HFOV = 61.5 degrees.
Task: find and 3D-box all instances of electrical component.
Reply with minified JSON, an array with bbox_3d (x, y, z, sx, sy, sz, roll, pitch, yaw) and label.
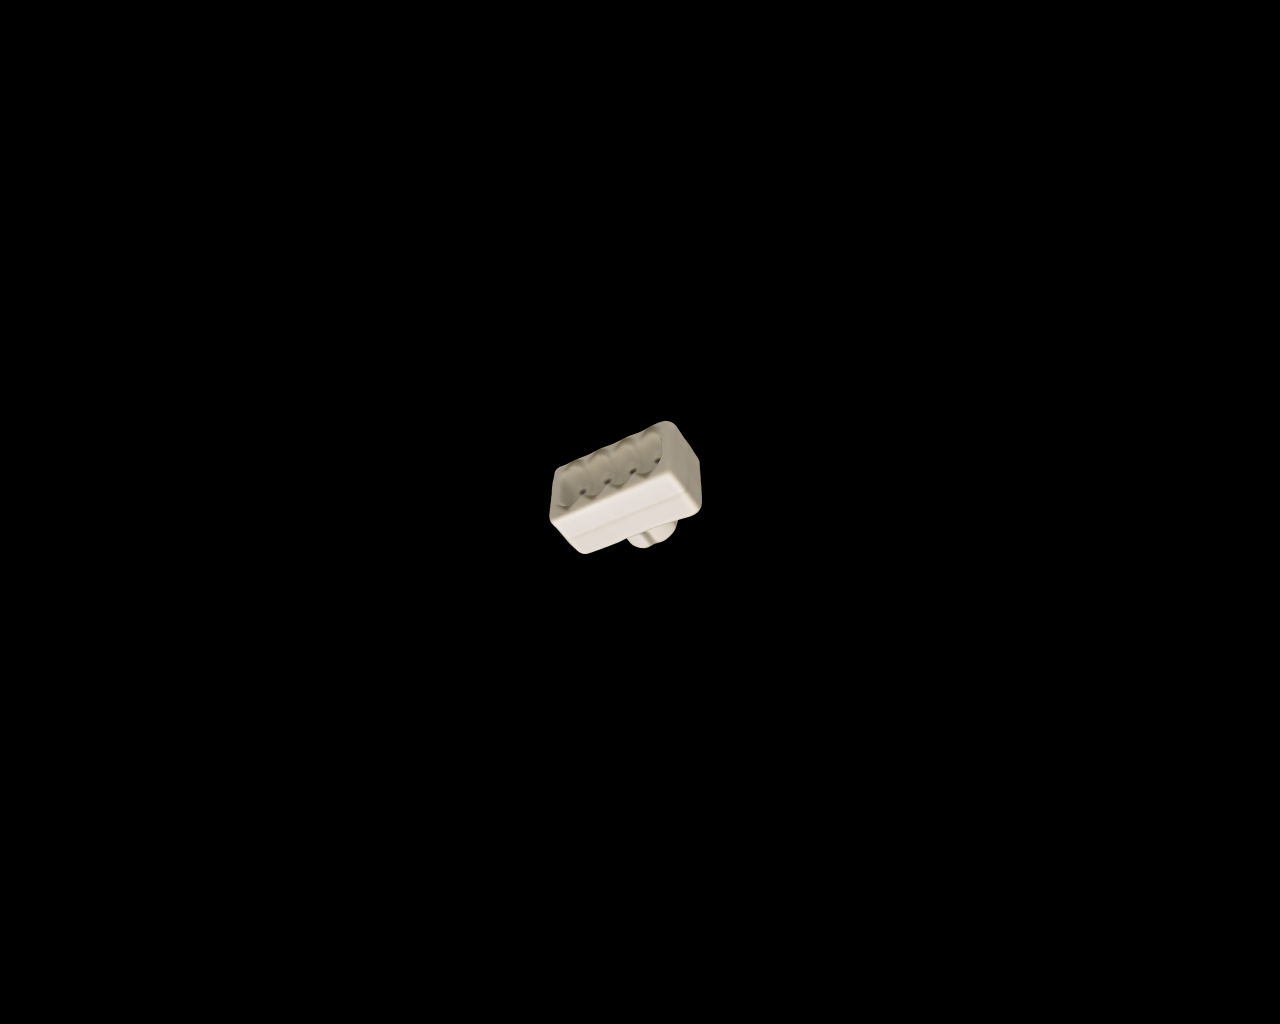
[{"bbox_3d":[0.001,-0.003,0.650,0.083,0.047,0.075,-22,-49,21],"label":"electrical component"}]
